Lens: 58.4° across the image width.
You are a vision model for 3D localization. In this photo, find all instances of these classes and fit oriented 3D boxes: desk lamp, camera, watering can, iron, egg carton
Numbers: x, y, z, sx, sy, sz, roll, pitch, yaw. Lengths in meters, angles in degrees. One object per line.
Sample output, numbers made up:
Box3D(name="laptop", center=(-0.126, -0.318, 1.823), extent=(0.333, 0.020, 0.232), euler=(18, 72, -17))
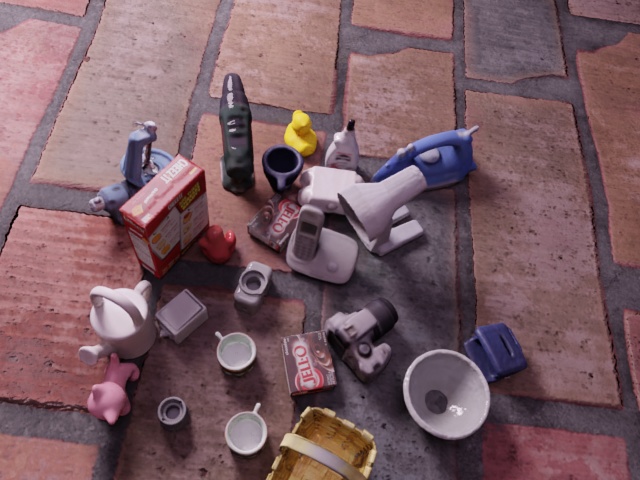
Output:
Box3D(name="desk lamp", center=(0.132, -0.061, 1.195), extent=(0.203, 0.213, 0.117), euler=(-26, 67, -20))
Box3D(name="camera", center=(0.099, 0.181, 1.122), extent=(0.137, 0.101, 0.143), euler=(-33, 70, -22))
Box3D(name="watering can", center=(-0.359, 0.145, 1.027), extent=(0.101, 0.194, 0.173), euler=(6, 61, -4))
Box3D(name="iron", center=(0.246, -0.195, 1.325), extent=(0.259, 0.141, 0.118), euler=(-16, 64, -15))
Box3D(name="egg carton", center=(0.026, -0.107, 1.289), extent=(0.150, 0.069, 0.107), euler=(6, 61, -4))

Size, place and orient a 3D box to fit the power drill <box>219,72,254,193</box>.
Box3D(name="power drill", center=(-0.182, -0.211, 1.238), extent=(0.076, 0.208, 0.229), euler=(-5, 62, -10))

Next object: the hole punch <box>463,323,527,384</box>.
Box3D(name="hole punch", center=(0.355, 0.219, 1.141), extent=(0.101, 0.091, 0.108), euler=(-17, 65, -16))

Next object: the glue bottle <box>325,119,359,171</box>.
Box3D(name="glue bottle", center=(0.058, -0.214, 1.292), extent=(0.078, 0.173, 0.037), euler=(3, 61, -5))

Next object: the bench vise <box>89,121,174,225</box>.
Box3D(name="bench vise", center=(-0.368, -0.130, 1.163), extent=(0.121, 0.220, 0.208), euler=(27, 61, 8))

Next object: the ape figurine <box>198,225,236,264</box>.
Box3D(name="ape figurine", center=(-0.213, 0.001, 1.184), extent=(0.078, 0.092, 0.076), euler=(1, 61, -7))

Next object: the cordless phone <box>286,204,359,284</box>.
Box3D(name="cordless phone", center=(0.011, 0.004, 1.159), extent=(0.147, 0.185, 0.094), euler=(15, 60, 1))

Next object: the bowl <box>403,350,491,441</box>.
Box3D(name="bowl", center=(0.232, 0.299, 1.090), extent=(0.167, 0.075, 0.167), euler=(3, 61, -6))

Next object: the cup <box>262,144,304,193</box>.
Box3D(name="cup", center=(-0.085, -0.140, 1.278), extent=(0.092, 0.095, 0.117), euler=(3, 61, -6))

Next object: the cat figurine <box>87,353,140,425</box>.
Box3D(name="cat figurine", center=(-0.368, 0.263, 1.005), extent=(0.067, 0.118, 0.128), euler=(5, 61, -5))

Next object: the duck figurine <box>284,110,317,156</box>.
Box3D(name="duck figurine", center=(-0.043, -0.257, 1.353), extent=(0.077, 0.086, 0.104), euler=(-11, 63, -13))
